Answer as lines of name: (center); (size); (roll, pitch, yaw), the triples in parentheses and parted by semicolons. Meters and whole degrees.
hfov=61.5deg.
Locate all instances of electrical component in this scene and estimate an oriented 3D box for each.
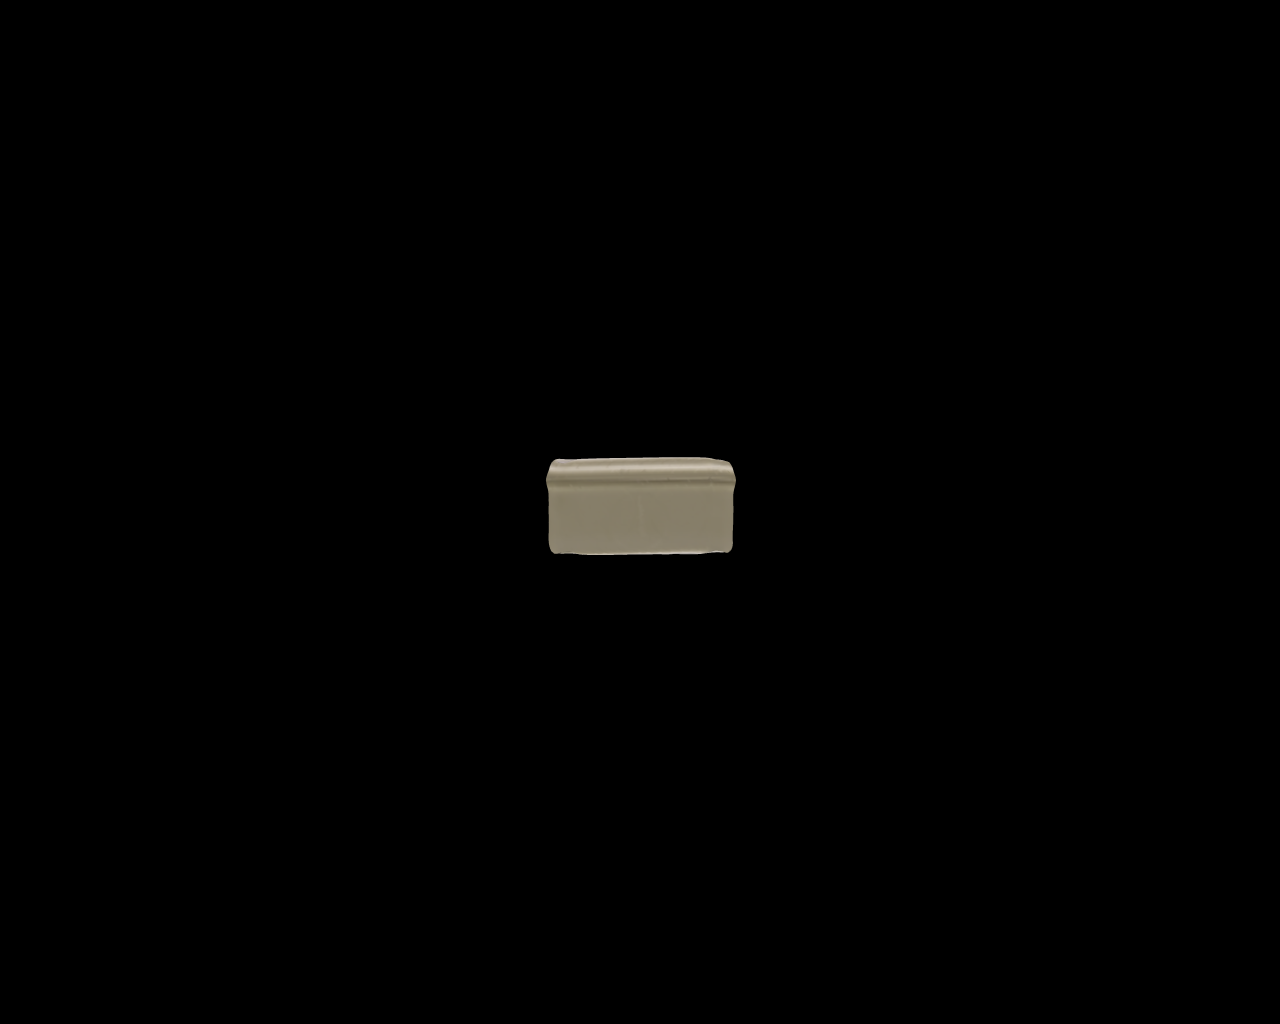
electrical component: (0.001, -0.003, 0.650); (0.109, 0.056, 0.109); (0, 0, 0)
